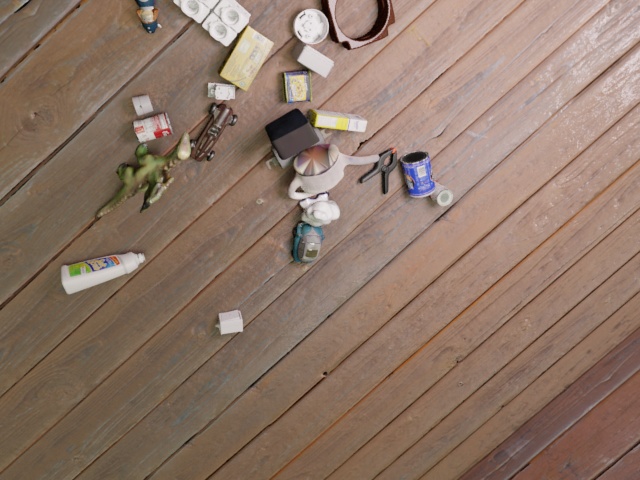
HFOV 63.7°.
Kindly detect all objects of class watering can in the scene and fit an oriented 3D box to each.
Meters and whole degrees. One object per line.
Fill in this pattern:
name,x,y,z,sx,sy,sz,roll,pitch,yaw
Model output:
watering can,0.040,-0.246,1.720,0.348,0.105,0.220,-28,157,-4

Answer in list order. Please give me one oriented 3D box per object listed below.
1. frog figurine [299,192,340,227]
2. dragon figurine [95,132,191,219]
frog figurine,0.005,-0.089,1.771,0.137,0.162,0.120,-2,116,-18
dragon figurine,-0.522,-0.164,1.525,0.409,0.247,0.120,-47,124,4
